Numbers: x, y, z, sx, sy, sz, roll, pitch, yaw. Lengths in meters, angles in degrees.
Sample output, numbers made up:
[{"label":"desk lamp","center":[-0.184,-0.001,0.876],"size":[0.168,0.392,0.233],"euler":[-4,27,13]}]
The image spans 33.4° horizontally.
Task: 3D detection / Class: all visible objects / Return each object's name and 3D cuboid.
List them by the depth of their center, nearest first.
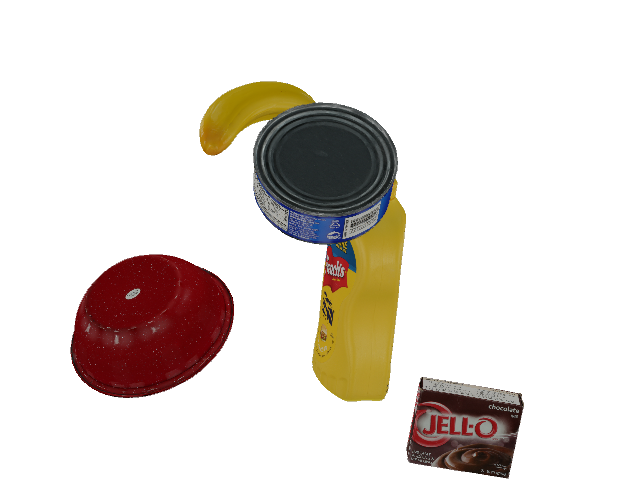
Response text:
[{"label":"tuna can","center":[0.002,-0.040,0.641],"size":[0.086,0.086,0.034],"euler":[0,-35,-5]},{"label":"mustard bottle","center":[0.032,0.023,0.842],"size":[0.058,0.192,0.096],"euler":[1,19,-14]},{"label":"bowl","center":[-0.164,0.065,0.985],"size":[0.162,0.162,0.055],"euler":[0,-43,19]},{"label":"banana","center":[-0.058,-0.120,1.009],"size":[0.070,0.037,0.197],"euler":[42,33,22]},{"label":"pudding box","center":[0.155,0.201,1.151],"size":[0.113,0.090,0.039],"euler":[8,21,1]}]
